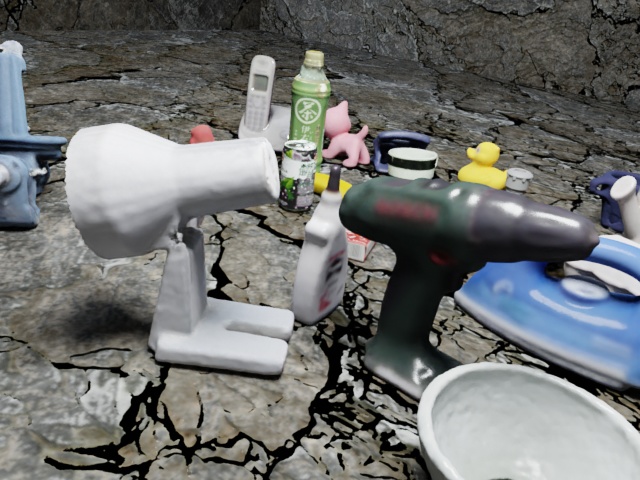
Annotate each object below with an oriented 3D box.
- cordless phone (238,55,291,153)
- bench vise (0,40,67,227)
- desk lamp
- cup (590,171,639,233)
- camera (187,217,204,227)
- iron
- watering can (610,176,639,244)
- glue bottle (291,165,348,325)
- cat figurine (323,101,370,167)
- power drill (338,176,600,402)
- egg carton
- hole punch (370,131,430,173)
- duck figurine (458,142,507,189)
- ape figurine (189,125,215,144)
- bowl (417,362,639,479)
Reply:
[{"bbox_3d":[-0.086,-0.272,1.161,0.147,0.185,0.094,10,25,6],"label":"cordless phone"},{"bbox_3d":[-0.394,-0.139,0.753,0.122,0.220,0.206,-9,29,-30],"label":"bench vise"},{"bbox_3d":[-0.119,0.002,0.536,0.203,0.213,0.118,7,25,0],"label":"desk lamp"},{"bbox_3d":[0.511,-0.063,0.987,0.118,0.095,0.091,3,25,-9],"label":"cup"},{"bbox_3d":[-0.230,-0.081,0.816,0.137,0.101,0.143,6,25,-3],"label":"camera"},{"bbox_3d":[0.279,0.053,0.622,0.257,0.141,0.119,21,28,26],"label":"iron"},{"bbox_3d":[0.526,-0.058,0.863,0.173,0.194,0.100,-6,28,-27],"label":"watering can"},{"bbox_3d":[0.006,0.002,0.617,0.037,0.173,0.078,18,27,23],"label":"glue bottle"},{"bbox_3d":[0.047,-0.222,1.172,0.127,0.118,0.067,26,31,34],"label":"cat figurine"},{"bbox_3d":[0.111,0.041,0.522,0.228,0.208,0.076,25,31,34],"label":"power drill"},{"bbox_3d":[0.403,0.049,0.750,0.107,0.069,0.149,-12,31,-36],"label":"egg carton"},{"bbox_3d":[0.158,-0.185,1.154,0.108,0.091,0.101,5,25,-5],"label":"hole punch"},{"bbox_3d":[0.330,-0.148,1.130,0.104,0.086,0.078,23,29,30],"label":"duck figurine"},{"bbox_3d":[-0.204,-0.154,0.989,0.076,0.092,0.078,14,26,14],"label":"ape figurine"},{"bbox_3d":[0.149,0.168,0.419,0.167,0.075,0.167,6,25,-3],"label":"bowl"}]
